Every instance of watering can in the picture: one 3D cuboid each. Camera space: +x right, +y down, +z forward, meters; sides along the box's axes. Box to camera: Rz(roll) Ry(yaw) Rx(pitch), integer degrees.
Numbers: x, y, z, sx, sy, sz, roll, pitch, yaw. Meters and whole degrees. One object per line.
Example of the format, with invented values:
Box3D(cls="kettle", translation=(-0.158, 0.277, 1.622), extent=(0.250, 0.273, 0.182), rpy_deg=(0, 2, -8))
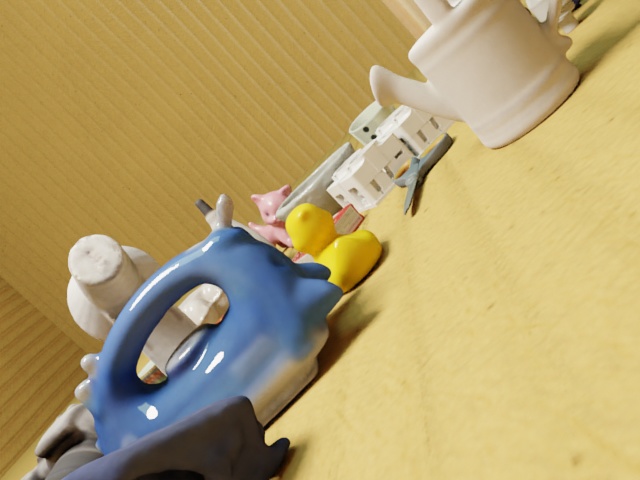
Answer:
Box3D(cls="watering can", translation=(0.120, -0.178, 0.504), extent=(0.173, 0.194, 0.101), rpy_deg=(-43, 9, 10))

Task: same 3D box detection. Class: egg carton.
Box3D(cls="egg carton", translation=(-0.206, 0.129, 0.982), extent=(0.150, 0.069, 0.107), rpy_deg=(-35, 13, 48))

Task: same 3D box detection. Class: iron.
Box3D(cls="iron", translation=(-0.106, 0.093, 0.452), extent=(0.258, 0.141, 0.118), rpy_deg=(-44, 9, 1))

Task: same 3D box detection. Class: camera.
Box3D(cls="camera", translation=(-0.235, 0.229, 0.546), extent=(0.143, 0.101, 0.136), rpy_deg=(-44, 9, 2))

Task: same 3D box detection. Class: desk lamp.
Box3D(cls="desk lamp", translation=(-0.196, 0.086, 0.658), extent=(0.118, 0.213, 0.203), rpy_deg=(-48, 10, -22))

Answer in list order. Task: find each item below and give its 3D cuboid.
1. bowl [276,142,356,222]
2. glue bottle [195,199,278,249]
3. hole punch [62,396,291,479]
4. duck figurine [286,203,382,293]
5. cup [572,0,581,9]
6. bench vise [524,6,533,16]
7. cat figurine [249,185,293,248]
Box3D(cls="bowl", translation=(0.011, -0.073, 0.912), extent=(0.167, 0.075, 0.167), rpy_deg=(-43, 9, 9))
Box3D(cls="glue bottle", translation=(-0.134, 0.000, 0.911), extent=(0.078, 0.173, 0.037), rpy_deg=(-38, 11, 35))
Box3D(cls="hole punch", translation=(-0.089, 0.137, 0.334), extent=(0.108, 0.091, 0.101), rpy_deg=(-38, 11, 36))
Box3D(cls="duck figurine", translation=(0.005, 0.002, 0.549), extent=(0.077, 0.086, 0.104), rpy_deg=(-46, 9, -10))
Box3D(cls="cup", translation=(0.301, -0.334, 0.725), extent=(0.118, 0.095, 0.091), rpy_deg=(-48, 10, -21))
Box3D(cls="bench vise", translation=(0.198, -0.356, 0.888), extent=(0.122, 0.220, 0.207), rpy_deg=(-49, 10, -28))
Box3D(cls="cat figurine", translation=(-0.082, -0.039, 1.036), extent=(0.127, 0.118, 0.067), rpy_deg=(-36, 12, 43))
